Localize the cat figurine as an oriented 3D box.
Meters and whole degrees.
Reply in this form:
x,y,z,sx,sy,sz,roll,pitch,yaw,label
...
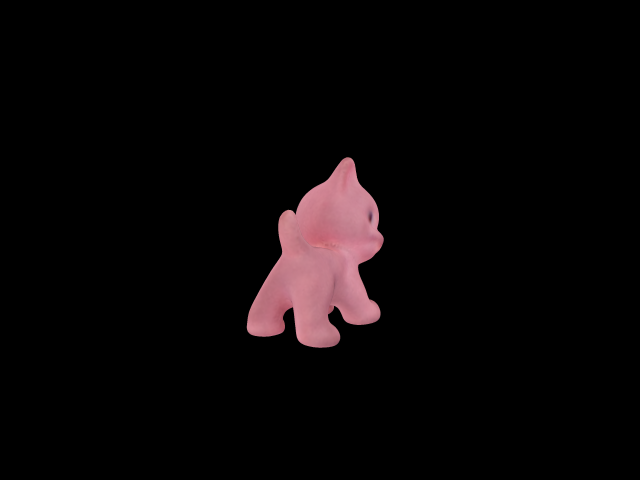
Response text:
x,y,z,sx,sy,sz,roll,pitch,yaw,label
0.004,0.001,0.400,0.067,0.118,0.128,3,7,26,cat figurine
